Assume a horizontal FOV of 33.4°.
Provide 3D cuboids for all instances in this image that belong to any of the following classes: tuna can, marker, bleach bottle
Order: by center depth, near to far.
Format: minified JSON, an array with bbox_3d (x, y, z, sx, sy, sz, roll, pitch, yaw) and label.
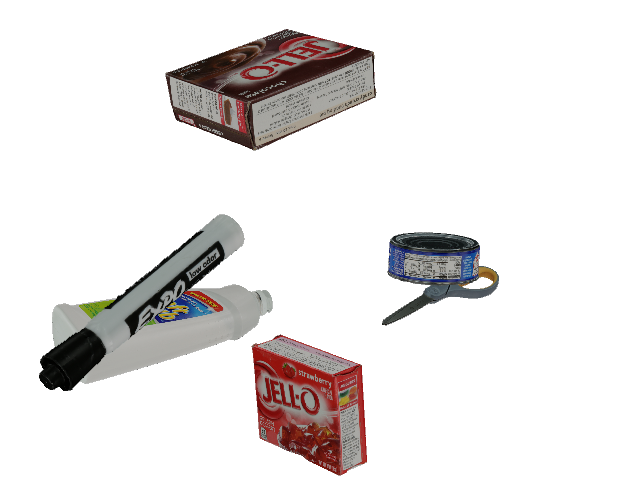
[{"bbox_3d":[-0.079,0.027,0.483,0.020,0.020,0.120,0,32,45],"label":"marker"},{"bbox_3d":[0.106,0.016,1.000,0.086,0.034,0.086,2,11,-1],"label":"tuna can"},{"bbox_3d":[-0.174,0.093,1.237,0.250,0.068,0.103,-13,32,-31],"label":"bleach bottle"}]

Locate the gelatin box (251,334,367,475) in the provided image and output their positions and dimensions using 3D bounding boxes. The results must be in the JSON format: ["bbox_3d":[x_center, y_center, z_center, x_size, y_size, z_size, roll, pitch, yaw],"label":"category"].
[{"bbox_3d":[-0.009,0.112,0.738,0.030,0.073,0.089,-17,21,-40],"label":"gelatin box"}]

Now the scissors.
[{"bbox_3d":[0.124,0.051,1.247,0.201,0.016,0.096,-11,40,-35],"label":"scissors"}]

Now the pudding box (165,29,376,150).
[{"bbox_3d":[-0.032,-0.104,0.718,0.113,0.039,0.090,-30,36,-33],"label":"pudding box"}]
